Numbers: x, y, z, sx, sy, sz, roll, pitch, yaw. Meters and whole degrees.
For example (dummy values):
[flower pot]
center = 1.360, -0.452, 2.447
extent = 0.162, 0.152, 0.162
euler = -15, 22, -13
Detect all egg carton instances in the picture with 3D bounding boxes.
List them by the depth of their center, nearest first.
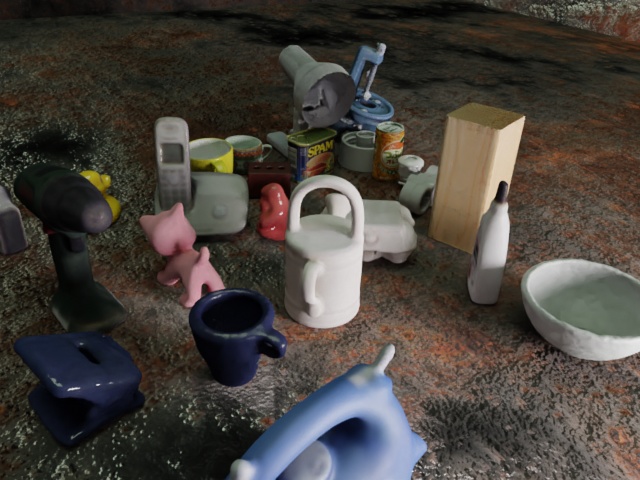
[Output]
[egg carton]
center = 0.072, -0.014, 0.878
extent = 0.150, 0.069, 0.107
euler = 2, 32, 0

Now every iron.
[iron]
center = -0.020, 0.190, 0.473
extent = 0.259, 0.141, 0.118
euler = -26, 42, -38

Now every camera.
[camera]
center = -0.526, -0.030, 0.832
extent = 0.142, 0.101, 0.137
euler = 24, 38, 31

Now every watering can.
[watering can]
center = 0.004, 0.002, 0.729
extent = 0.101, 0.194, 0.172
euler = -3, 32, -9

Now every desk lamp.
[desk lamp]
center = -0.027, -0.268, 1.145
extent = 0.118, 0.214, 0.202
euler = -17, 36, -28

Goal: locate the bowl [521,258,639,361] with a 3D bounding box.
[bowl]
center = 0.330, 0.097, 0.713
extent = 0.167, 0.075, 0.167
euler = 2, 32, -1

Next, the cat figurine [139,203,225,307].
[cat figurine]
center = -0.188, 0.010, 0.775
extent = 0.067, 0.118, 0.127
euler = -26, 42, -38

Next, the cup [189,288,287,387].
[cup]
center = -0.084, 0.118, 0.629
extent = 0.117, 0.095, 0.092
euler = 21, 36, 27

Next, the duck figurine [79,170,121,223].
[duck figurine]
center = -0.371, -0.067, 0.918
extent = 0.077, 0.086, 0.105
euler = 16, 34, 21

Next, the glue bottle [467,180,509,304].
[glue bottle]
center = 0.231, -0.001, 0.771
extent = 0.037, 0.173, 0.078
euler = 4, 32, 3

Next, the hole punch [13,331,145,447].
[hole punch]
center = -0.247, 0.135, 0.594
extent = 0.108, 0.091, 0.101
euler = 28, 40, 35

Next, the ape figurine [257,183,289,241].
[ape figurine]
center = -0.073, -0.048, 0.902
extent = 0.076, 0.092, 0.078
euler = 16, 34, 20

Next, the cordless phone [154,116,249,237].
[cordless phone]
center = -0.185, -0.098, 0.885
extent = 0.147, 0.185, 0.094
euler = -2, 32, -7

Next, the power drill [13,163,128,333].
[power drill]
center = -0.293, 0.008, 0.685
extent = 0.076, 0.208, 0.228
euler = -24, 40, -36

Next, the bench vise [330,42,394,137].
[bench vise]
center = 0.064, -0.309, 1.211
extent = 0.207, 0.220, 0.121
euler = 6, 32, 6
